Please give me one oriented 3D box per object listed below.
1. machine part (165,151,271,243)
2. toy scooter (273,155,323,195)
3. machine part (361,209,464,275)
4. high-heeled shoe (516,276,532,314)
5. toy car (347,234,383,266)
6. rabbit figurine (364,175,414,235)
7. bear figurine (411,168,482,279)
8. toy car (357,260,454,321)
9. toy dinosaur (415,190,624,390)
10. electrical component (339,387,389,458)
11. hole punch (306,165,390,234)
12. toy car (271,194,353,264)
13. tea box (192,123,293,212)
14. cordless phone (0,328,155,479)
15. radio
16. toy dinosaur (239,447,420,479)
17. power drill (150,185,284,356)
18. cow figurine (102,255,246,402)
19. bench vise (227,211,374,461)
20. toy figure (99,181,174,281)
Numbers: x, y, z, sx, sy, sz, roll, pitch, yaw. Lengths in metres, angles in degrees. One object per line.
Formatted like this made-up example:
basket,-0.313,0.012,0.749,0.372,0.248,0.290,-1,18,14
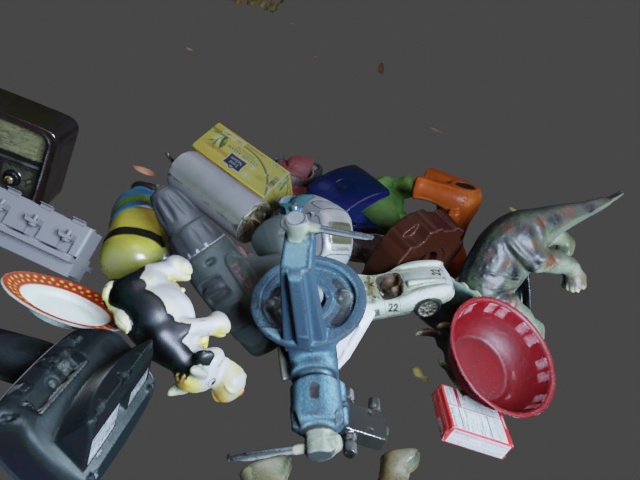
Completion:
machine part,-0.164,-0.071,0.865,0.243,0.079,0.079,35,28,21
toy scooter,-0.065,-0.117,1.042,0.135,0.075,0.184,19,32,-10
machine part,0.151,0.030,0.855,0.179,0.179,0.056,-3,41,-44
high-heeled shoe,0.353,0.095,0.935,0.086,0.145,0.249,17,26,-15
toy car,0.032,0.005,0.923,0.202,0.053,0.089,19,19,-4
rabbit figurine,0.111,-0.069,1.043,0.159,0.121,0.170,16,20,2
bear figurine,0.223,-0.019,0.997,0.132,0.195,0.120,22,29,19
toy car,0.086,0.077,0.756,0.202,0.056,0.074,-11,39,0
toy dinosaur,0.292,0.038,0.827,0.192,0.404,0.131,37,-6,-22
electrical component,0.047,0.207,0.602,0.063,0.021,0.094,22,26,-9
hole punch,0.044,-0.071,0.929,0.116,0.092,0.142,-5,38,-39
toy car,-0.002,-0.002,0.802,0.109,0.103,0.161,6,68,-36
tea box,-0.132,-0.114,0.930,0.170,0.098,0.068,35,68,20
cordless phone,-0.248,0.126,0.455,0.184,0.088,0.147,15,26,3
radio,-0.437,-0.128,0.670,0.229,0.131,0.073,22,27,-8
toy dinosaur,-0.016,0.259,0.368,0.471,0.105,0.199,2,38,-30
power drill,-0.094,0.019,0.684,0.232,0.086,0.207,58,17,2
cow figurine,-0.148,0.100,0.551,0.167,0.068,0.098,52,32,16
bench vise,-0.014,0.082,0.524,0.129,0.240,0.224,3,45,8
toy figure,-0.234,-0.008,0.688,0.089,0.082,0.180,0,40,-21
